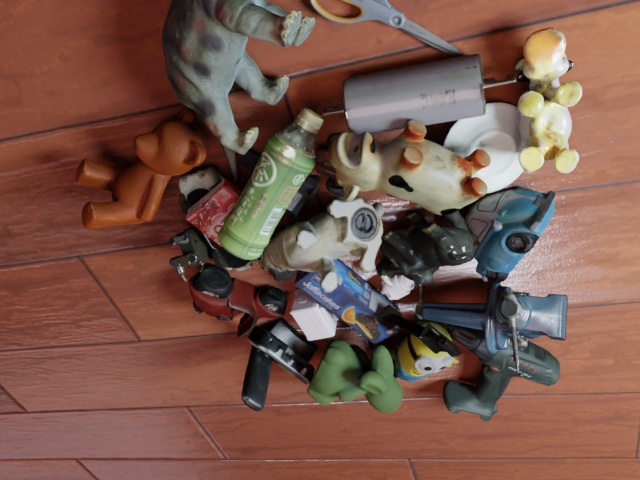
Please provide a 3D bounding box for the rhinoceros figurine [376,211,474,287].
[{"bbox_3d":[0.154,0.016,0.821,0.112,0.073,0.190,54,145,-9],"label":"rhinoceros figurine"}]

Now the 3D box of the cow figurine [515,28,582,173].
[{"bbox_3d":[0.276,-0.171,0.656,0.068,0.098,0.167,-1,111,17],"label":"cow figurine"}]

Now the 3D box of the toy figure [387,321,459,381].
[{"bbox_3d":[0.176,0.208,0.980,0.082,0.089,0.180,-22,165,-21],"label":"toy figure"}]

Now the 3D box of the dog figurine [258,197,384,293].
[{"bbox_3d":[-0.005,-0.005,0.847,0.191,0.172,0.121,7,118,62],"label":"dog figurine"}]

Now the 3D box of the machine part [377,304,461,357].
[{"bbox_3d":[0.160,0.149,0.878,0.139,0.039,0.084,23,173,41],"label":"machine part"}]

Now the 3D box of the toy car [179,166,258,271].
[{"bbox_3d":[-0.161,-0.028,0.879,0.074,0.056,0.201,-14,127,14],"label":"toy car"}]

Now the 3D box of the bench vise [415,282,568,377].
[{"bbox_3d":[0.260,0.120,0.848,0.241,0.223,0.128,2,89,29],"label":"bench vise"}]

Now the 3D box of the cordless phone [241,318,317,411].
[{"bbox_3d":[-0.080,0.257,1.019,0.089,0.184,0.146,-34,116,28],"label":"cordless phone"}]

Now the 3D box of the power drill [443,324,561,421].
[{"bbox_3d":[0.307,0.243,1.008,0.232,0.086,0.207,16,124,-7],"label":"power drill"}]

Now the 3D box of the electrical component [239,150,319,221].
[{"bbox_3d":[-0.067,-0.090,0.811,0.119,0.048,0.075,31,128,-17],"label":"electrical component"}]

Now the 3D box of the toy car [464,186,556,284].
[{"bbox_3d":[0.262,-0.018,0.782,0.103,0.109,0.161,36,144,13],"label":"toy car"}]

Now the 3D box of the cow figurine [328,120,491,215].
[{"bbox_3d":[0.103,-0.088,0.692,0.195,0.085,0.127,18,148,-14],"label":"cow figurine"}]

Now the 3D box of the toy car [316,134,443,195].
[{"bbox_3d":[0.093,-0.099,0.770,0.202,0.053,0.089,6,134,5],"label":"toy car"}]

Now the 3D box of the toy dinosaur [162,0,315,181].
[{"bbox_3d":[-0.128,-0.239,0.658,0.192,0.131,0.404,34,134,-1],"label":"toy dinosaur"}]

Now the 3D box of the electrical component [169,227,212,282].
[{"bbox_3d":[-0.217,0.021,0.907,0.045,0.102,0.078,-25,99,21],"label":"electrical component"}]

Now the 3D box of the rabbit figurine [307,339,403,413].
[{"bbox_3d":[0.083,0.251,0.997,0.170,0.121,0.159,26,142,4],"label":"rabbit figurine"}]

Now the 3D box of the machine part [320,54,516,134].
[{"bbox_3d":[0.118,-0.180,0.676,0.243,0.079,0.079,-5,129,16],"label":"machine part"}]

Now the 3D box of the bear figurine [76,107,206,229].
[{"bbox_3d":[-0.256,-0.105,0.776,0.132,0.120,0.196,4,147,-40],"label":"bear figurine"}]

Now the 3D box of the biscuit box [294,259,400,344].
[{"bbox_3d":[0.050,0.099,0.940,0.202,0.059,0.063,39,127,-20],"label":"biscuit box"}]

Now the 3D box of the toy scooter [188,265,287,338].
[{"bbox_3d":[-0.160,0.124,0.997,0.184,0.075,0.135,18,132,-10],"label":"toy scooter"}]
